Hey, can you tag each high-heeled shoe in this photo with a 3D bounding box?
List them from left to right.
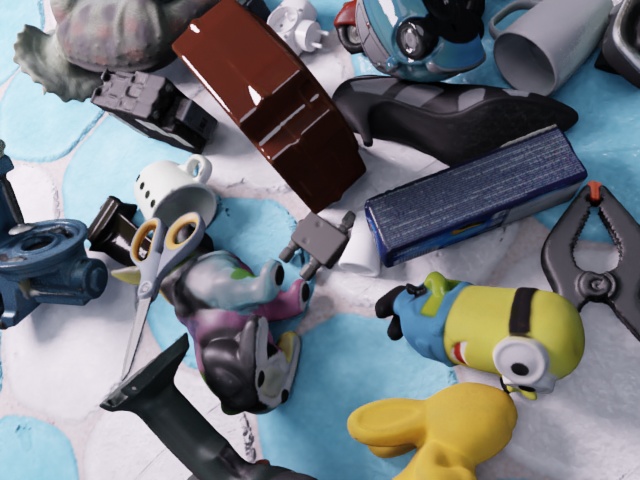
[{"bbox_3d":[0.137,-0.147,0.595,0.249,0.086,0.145,-3,40,2],"label":"high-heeled shoe"}]

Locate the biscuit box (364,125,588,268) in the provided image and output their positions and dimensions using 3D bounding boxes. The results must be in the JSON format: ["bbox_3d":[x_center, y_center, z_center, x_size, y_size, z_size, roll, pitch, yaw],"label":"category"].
[{"bbox_3d":[0.146,-0.039,0.526,0.203,0.059,0.063,-20,68,1],"label":"biscuit box"}]

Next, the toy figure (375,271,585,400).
[{"bbox_3d":[0.139,0.075,0.483,0.180,0.082,0.089,12,75,46],"label":"toy figure"}]

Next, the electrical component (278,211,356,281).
[{"bbox_3d":[-0.001,-0.002,0.609,0.063,0.021,0.094,39,90,27],"label":"electrical component"}]

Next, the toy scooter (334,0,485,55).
[{"bbox_3d":[0.096,-0.298,0.614,0.184,0.075,0.135,-7,108,23],"label":"toy scooter"}]

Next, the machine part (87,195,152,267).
[{"bbox_3d":[-0.251,-0.001,0.695,0.139,0.039,0.084,36,83,28],"label":"machine part"}]

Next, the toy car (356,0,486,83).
[{"bbox_3d":[0.086,-0.223,0.551,0.103,0.109,0.161,-34,85,51],"label":"toy car"}]

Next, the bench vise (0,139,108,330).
[{"bbox_3d":[-0.377,-0.006,0.654,0.224,0.129,0.240,8,121,23],"label":"bench vise"}]

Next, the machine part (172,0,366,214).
[{"bbox_3d":[-0.048,-0.138,0.571,0.087,0.200,0.202,-42,64,1],"label":"machine part"}]

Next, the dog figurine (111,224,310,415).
[{"bbox_3d":[-0.129,0.078,0.589,0.219,0.108,0.191,6,77,27],"label":"dog figurine"}]

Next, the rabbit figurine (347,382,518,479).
[{"bbox_3d":[0.105,0.201,0.471,0.163,0.121,0.173,18,66,34],"label":"rabbit figurine"}]

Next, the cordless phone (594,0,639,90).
[{"bbox_3d":[0.315,-0.235,0.476,0.089,0.184,0.146,29,85,30],"label":"cordless phone"}]

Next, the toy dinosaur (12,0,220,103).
[{"bbox_3d":[-0.260,-0.285,0.726,0.405,0.131,0.192,3,99,23],"label":"toy dinosaur"}]

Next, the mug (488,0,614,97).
[{"bbox_3d":[0.240,-0.217,0.562,0.107,0.080,0.110,-38,56,-7],"label":"mug"}]

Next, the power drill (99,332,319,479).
[{"bbox_3d":[-0.087,0.184,0.477,0.207,0.086,0.232,48,136,-8],"label":"power drill"}]

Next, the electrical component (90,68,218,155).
[{"bbox_3d":[-0.200,-0.161,0.684,0.134,0.114,0.058,19,85,25],"label":"electrical component"}]

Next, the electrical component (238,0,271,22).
[{"bbox_3d":[-0.106,-0.304,0.732,0.075,0.047,0.119,-43,64,4],"label":"electrical component"}]
